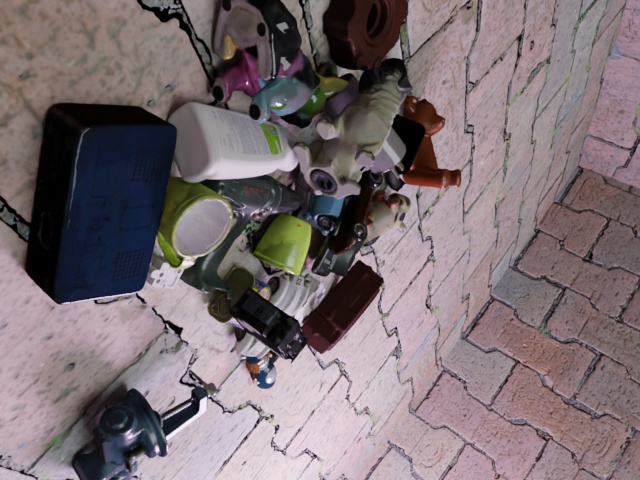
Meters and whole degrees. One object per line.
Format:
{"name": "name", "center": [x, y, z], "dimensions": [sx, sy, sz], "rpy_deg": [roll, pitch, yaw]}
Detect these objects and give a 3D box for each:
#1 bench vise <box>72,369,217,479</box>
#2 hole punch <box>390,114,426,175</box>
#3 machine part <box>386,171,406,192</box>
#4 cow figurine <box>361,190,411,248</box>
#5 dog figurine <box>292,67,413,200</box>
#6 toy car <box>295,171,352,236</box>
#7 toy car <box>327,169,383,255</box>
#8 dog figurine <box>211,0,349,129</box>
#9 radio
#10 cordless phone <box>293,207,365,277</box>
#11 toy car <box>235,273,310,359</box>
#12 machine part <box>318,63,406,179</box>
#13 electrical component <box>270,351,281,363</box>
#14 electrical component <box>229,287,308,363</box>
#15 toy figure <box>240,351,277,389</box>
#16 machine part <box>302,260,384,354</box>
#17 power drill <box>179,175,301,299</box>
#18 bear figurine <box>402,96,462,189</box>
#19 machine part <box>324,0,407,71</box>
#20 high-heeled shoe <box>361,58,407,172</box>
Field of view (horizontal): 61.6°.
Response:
{"name": "bench vise", "center": [-0.277, 0.318, 0.890], "dimensions": [0.240, 0.129, 0.223], "rpy_deg": [-26, 137, -36]}
{"name": "hole punch", "center": [0.145, -0.198, 1.100], "dimensions": [0.092, 0.116, 0.142], "rpy_deg": [-41, 155, -78]}
{"name": "machine part", "center": [0.170, -0.168, 1.239], "dimensions": [0.084, 0.039, 0.138], "rpy_deg": [-58, 151, -22]}
{"name": "cow figurine", "center": [0.146, -0.049, 1.261], "dimensions": [0.195, 0.086, 0.127], "rpy_deg": [-36, 145, -32]}
{"name": "dog figurine", "center": [0.059, -0.170, 0.852], "dimensions": [0.172, 0.121, 0.190], "rpy_deg": [-34, -164, 52]}
{"name": "toy car", "center": [0.006, -0.095, 0.966], "dimensions": [0.109, 0.103, 0.161], "rpy_deg": [-61, 168, -46]}
{"name": "toy car", "center": [0.072, -0.052, 1.038], "dimensions": [0.089, 0.053, 0.202], "rpy_deg": [-31, -147, 47]}
{"name": "dog figurine", "center": [-0.043, -0.246, 0.757], "dimensions": [0.219, 0.109, 0.191], "rpy_deg": [-28, 136, -51]}
{"name": "radio", "center": [-0.259, -0.040, 0.634], "dimensions": [0.131, 0.073, 0.229], "rpy_deg": [-11, 124, -53]}
{"name": "cordless phone", "center": [-0.003, -0.003, 1.093], "dimensions": [0.184, 0.089, 0.146], "rpy_deg": [19, 100, -50]}
{"name": "toy car", "center": [-0.094, 0.146, 1.043], "dimensions": [0.073, 0.056, 0.201], "rpy_deg": [23, 110, -40]}
{"name": "machine part", "center": [0.074, -0.199, 0.932], "dimensions": [0.079, 0.079, 0.243], "rpy_deg": [-51, 118, -16]}
{"name": "electrical component", "center": [-0.095, 0.219, 1.139], "dimensions": [0.021, 0.063, 0.094], "rpy_deg": [-27, -174, 16]}
{"name": "electrical component", "center": [-0.087, 0.142, 0.910], "dimensions": [0.058, 0.115, 0.134], "rpy_deg": [-53, 157, -19]}
{"name": "toy figure", "center": [-0.127, 0.263, 1.148], "dimensions": [0.154, 0.058, 0.064], "rpy_deg": [81, 8, -48]}
{"name": "machine part", "center": [0.047, 0.155, 1.217], "dimensions": [0.201, 0.087, 0.201], "rpy_deg": [-48, 176, -23]}
{"name": "power drill", "center": [-0.131, -0.012, 0.858], "dimensions": [0.207, 0.086, 0.232], "rpy_deg": [-58, 150, 5]}
{"name": "bear figurine", "center": [0.244, -0.215, 1.180], "dimensions": [0.120, 0.132, 0.195], "rpy_deg": [-5, 104, -57]}
{"name": "machine part", "center": [0.080, -0.368, 0.886], "dimensions": [0.179, 0.056, 0.179], "rpy_deg": [-38, 144, -35]}
{"name": "high-heeled shoe", "center": [0.090, -0.234, 1.047], "dimensions": [0.248, 0.086, 0.145], "rpy_deg": [-58, -172, 34]}
